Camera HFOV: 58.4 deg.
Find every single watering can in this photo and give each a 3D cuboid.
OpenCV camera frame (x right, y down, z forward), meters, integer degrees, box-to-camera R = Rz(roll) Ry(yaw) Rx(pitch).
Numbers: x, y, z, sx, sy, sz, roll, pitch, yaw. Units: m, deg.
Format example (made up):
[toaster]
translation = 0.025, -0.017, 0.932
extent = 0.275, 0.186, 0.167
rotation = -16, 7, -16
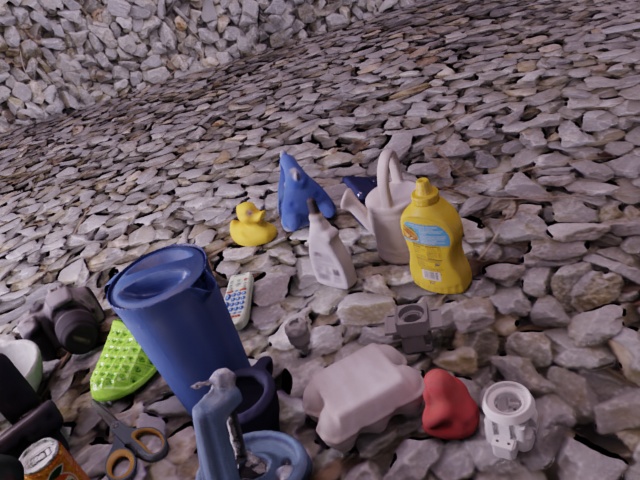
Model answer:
[watering can]
translation = 0.121, -0.061, 0.983
extent = 0.172, 0.194, 0.101
rotation = -14, 32, 8

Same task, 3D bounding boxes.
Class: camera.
[camera]
translation = -0.467, 0.154, 1.041
extent = 0.143, 0.101, 0.136
rotation = -31, 34, -20

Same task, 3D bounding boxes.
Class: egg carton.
[egg carton]
translation = 0.055, 0.198, 0.732
extent = 0.150, 0.069, 0.107
rotation = -27, 32, -13

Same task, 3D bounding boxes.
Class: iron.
[iron]
translation = -0.054, -0.124, 1.223
extent = 0.118, 0.142, 0.257
rotation = -21, 31, -5

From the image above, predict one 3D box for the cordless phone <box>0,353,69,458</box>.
[cordless phone]
translation = -0.454, 0.253, 0.796
extent = 0.093, 0.185, 0.148
rotation = 13, 43, 41

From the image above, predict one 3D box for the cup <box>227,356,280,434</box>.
[cup]
translation = -0.084, 0.219, 0.745
extent = 0.091, 0.095, 0.118
rotation = 0, 36, 28

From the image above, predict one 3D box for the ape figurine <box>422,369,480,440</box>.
[ape figurine]
translation = 0.147, 0.188, 0.677
extent = 0.078, 0.092, 0.075
rotation = -35, 35, -25

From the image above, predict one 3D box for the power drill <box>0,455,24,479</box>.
[power drill]
translation = -0.302, 0.333, 0.571
extent = 0.076, 0.209, 0.228
rotation = -28, 33, -15

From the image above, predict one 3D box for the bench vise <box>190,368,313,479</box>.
[bench vise]
translation = -0.082, 0.251, 0.573
extent = 0.121, 0.220, 0.207
rotation = -9, 33, 15

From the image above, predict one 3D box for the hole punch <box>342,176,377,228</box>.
[hole punch]
translation = 0.106, -0.092, 1.138
extent = 0.101, 0.091, 0.108
rotation = -23, 32, -8

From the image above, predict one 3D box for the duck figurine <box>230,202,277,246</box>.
[duck figurine]
translation = -0.148, -0.040, 1.193
extent = 0.104, 0.086, 0.078
rotation = 2, 37, 29

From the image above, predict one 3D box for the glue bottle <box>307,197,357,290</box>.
[glue bottle]
translation = 0.009, 0.003, 0.960
extent = 0.077, 0.173, 0.037
rotation = 11, 42, 39

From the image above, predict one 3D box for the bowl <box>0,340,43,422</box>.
[bowl]
translation = -0.530, 0.248, 0.950
extent = 0.167, 0.075, 0.167
rotation = -13, 32, 9
